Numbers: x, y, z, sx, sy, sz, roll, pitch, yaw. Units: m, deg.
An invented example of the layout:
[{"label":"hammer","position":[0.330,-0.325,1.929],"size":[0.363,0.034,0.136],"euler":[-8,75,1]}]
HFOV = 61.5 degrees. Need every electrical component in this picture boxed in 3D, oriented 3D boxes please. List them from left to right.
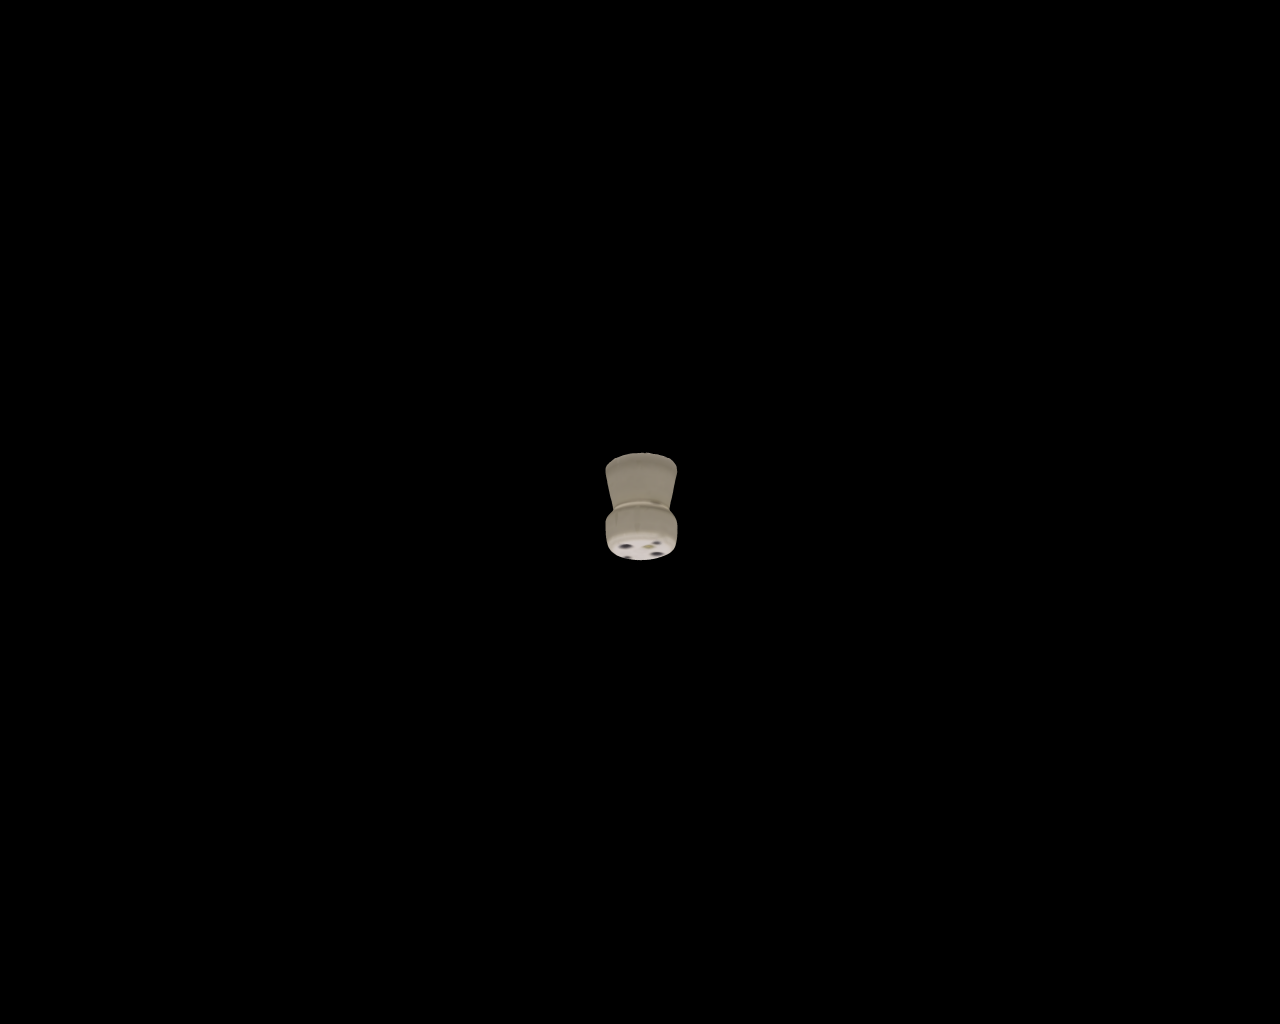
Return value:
[{"label":"electrical component","position":[0.001,-0.003,0.650],"size":[0.045,0.055,0.044],"euler":[0,-22,0]}]
